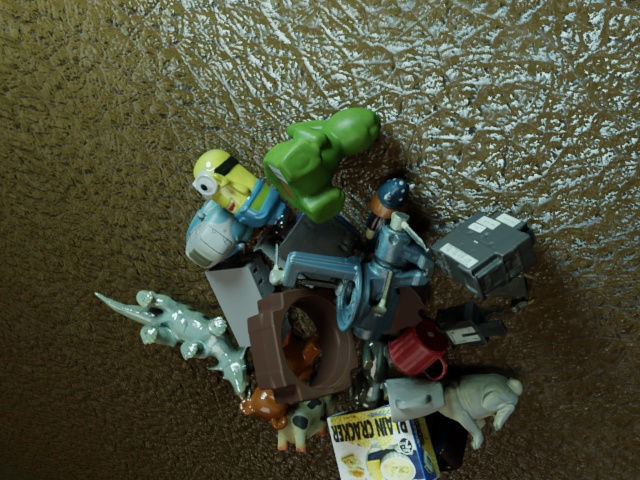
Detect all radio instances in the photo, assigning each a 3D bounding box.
[{"bbox_3d":[0.212,0.446,1.204,0.230,0.131,0.073,-24,116,37],"label":"radio"}]

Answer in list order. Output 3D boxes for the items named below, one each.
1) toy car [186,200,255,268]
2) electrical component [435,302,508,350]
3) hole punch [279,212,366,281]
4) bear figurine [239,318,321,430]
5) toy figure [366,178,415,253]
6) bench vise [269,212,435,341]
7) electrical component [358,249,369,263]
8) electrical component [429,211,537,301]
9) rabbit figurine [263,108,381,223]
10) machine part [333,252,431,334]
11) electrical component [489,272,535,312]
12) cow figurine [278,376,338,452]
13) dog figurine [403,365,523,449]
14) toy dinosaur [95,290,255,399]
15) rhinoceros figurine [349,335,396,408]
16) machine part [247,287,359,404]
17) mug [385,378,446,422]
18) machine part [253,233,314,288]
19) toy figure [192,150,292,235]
[{"bbox_3d":[-0.201,-0.002,0.996,0.109,0.103,0.161,40,131,-13],"label":"toy car"},{"bbox_3d":[0.277,0.153,0.974,0.119,0.048,0.074,-24,118,36],"label":"electrical component"},{"bbox_3d":[-0.002,-0.003,0.937,0.142,0.092,0.115,37,103,-9],"label":"hole punch"},{"bbox_3d":[-0.081,0.284,1.136,0.120,0.196,0.131,28,133,2],"label":"bear figurine"},{"bbox_3d":[0.106,-0.041,0.861,0.058,0.064,0.154,25,137,18],"label":"toy figure"},{"bbox_3d":[0.046,0.052,0.826,0.241,0.129,0.223,9,125,-11],"label":"bench vise"},{"bbox_3d":[0.077,0.060,0.912,0.063,0.021,0.094,19,121,-5],"label":"electrical component"},{"bbox_3d":[0.251,0.015,0.802,0.134,0.115,0.058,-32,124,-9],"label":"electrical component"},{"bbox_3d":[0.011,-0.124,0.781,0.121,0.170,0.159,56,168,-25],"label":"rabbit figurine"},{"bbox_3d":[0.111,0.101,0.992,0.180,0.056,0.179,11,133,12],"label":"machine part"},{"bbox_3d":[0.314,0.071,0.887,0.078,0.045,0.102,-1,129,21],"label":"electrical component"},{"bbox_3d":[-0.024,0.381,1.217,0.086,0.195,0.127,-3,94,32],"label":"cow figurine"},{"bbox_3d":[0.280,0.290,1.073,0.191,0.121,0.172,39,101,9],"label":"dog figurine"},{"bbox_3d":[-0.295,0.204,1.206,0.405,0.131,0.192,26,166,18],"label":"toy dinosaur"},{"bbox_3d":[0.103,0.280,1.121,0.073,0.112,0.190,-2,121,-14],"label":"rhinoceros figurine"},{"bbox_3d":[-0.031,0.195,1.011,0.087,0.201,0.201,-22,75,41],"label":"machine part"},{"bbox_3d":[0.183,0.297,1.020,0.107,0.081,0.109,-11,165,2],"label":"mug"},{"bbox_3d":[-0.053,0.039,0.978,0.139,0.084,0.039,35,115,14],"label":"machine part"},{"bbox_3d":[-0.133,-0.080,0.914,0.180,0.089,0.082,30,129,-17],"label":"toy figure"}]
